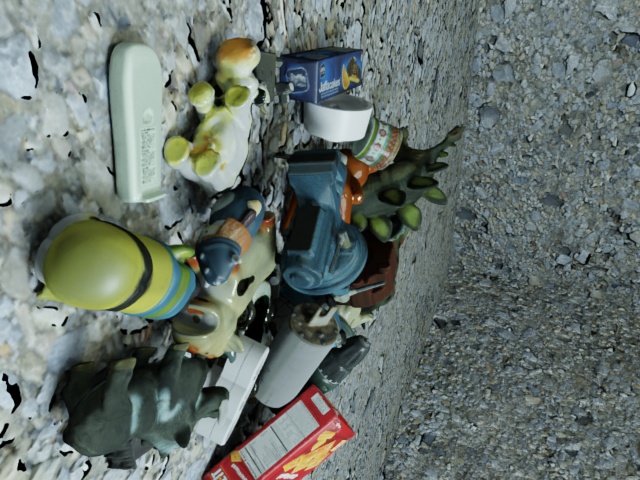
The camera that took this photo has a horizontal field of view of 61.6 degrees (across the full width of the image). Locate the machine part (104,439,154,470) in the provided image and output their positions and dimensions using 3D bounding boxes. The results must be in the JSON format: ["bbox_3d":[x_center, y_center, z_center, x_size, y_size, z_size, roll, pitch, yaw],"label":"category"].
[{"bbox_3d":[-0.186,0.208,0.610,0.139,0.039,0.084,-30,135,-66],"label":"machine part"}]

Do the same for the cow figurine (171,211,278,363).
[{"bbox_3d":[-0.115,0.058,0.652,0.195,0.086,0.127,-59,149,-47],"label":"cow figurine"}]

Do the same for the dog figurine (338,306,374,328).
[{"bbox_3d":[0.039,0.071,1.086,0.172,0.121,0.190,-59,139,-49],"label":"dog figurine"}]

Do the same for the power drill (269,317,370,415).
[{"bbox_3d":[0.012,0.211,0.963,0.232,0.086,0.207,-42,-172,17],"label":"power drill"}]

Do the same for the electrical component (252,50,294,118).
[{"bbox_3d":[-0.069,-0.196,0.671,0.102,0.045,0.078,-20,122,-68],"label":"electrical component"}]

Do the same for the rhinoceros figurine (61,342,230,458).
[{"bbox_3d":[-0.159,0.159,0.532,0.190,0.073,0.112,16,63,-63],"label":"rhinoceros figurine"}]

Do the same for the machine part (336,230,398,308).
[{"bbox_3d":[0.053,0.046,0.964,0.179,0.180,0.055,-57,145,-45],"label":"machine part"}]

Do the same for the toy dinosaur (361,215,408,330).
[{"bbox_3d":[0.129,0.065,1.223,0.192,0.131,0.404,-45,140,-67],"label":"toy dinosaur"}]

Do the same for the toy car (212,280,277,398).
[{"bbox_3d":[-0.112,0.150,0.748,0.073,0.056,0.201,4,102,-64],"label":"toy car"}]

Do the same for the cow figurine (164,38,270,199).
[{"bbox_3d":[-0.099,-0.131,0.592,0.098,0.068,0.167,59,50,-71],"label":"cow figurine"}]

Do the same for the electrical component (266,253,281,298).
[{"bbox_3d":[-0.070,0.055,0.807,0.094,0.021,0.063,-105,-161,-68],"label":"electrical component"}]

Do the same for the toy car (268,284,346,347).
[{"bbox_3d":[-0.031,0.130,0.870,0.103,0.162,0.109,-23,110,-16],"label":"toy car"}]

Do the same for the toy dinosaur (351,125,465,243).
[{"bbox_3d":[0.110,-0.090,1.007,0.471,0.199,0.104,-35,132,-15],"label":"toy dinosaur"}]

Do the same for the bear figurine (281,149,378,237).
[{"bbox_3d":[0.023,-0.078,0.900,0.196,0.120,0.131,-50,151,-63],"label":"bear figurine"}]

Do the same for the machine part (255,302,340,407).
[{"bbox_3d":[-0.041,0.170,0.782,0.243,0.079,0.079,-58,175,38],"label":"machine part"}]

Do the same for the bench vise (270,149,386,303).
[{"bbox_3d":[0.009,-0.003,0.745,0.240,0.129,0.224,67,17,-48],"label":"bench vise"}]

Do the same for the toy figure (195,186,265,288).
[{"bbox_3d":[-0.101,-0.007,0.585,0.154,0.058,0.064,-74,-172,-58],"label":"toy figure"}]

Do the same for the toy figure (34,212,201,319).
[{"bbox_3d":[-0.165,0.029,0.479,0.180,0.089,0.082,41,56,-65],"label":"toy figure"}]

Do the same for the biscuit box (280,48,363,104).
[{"bbox_3d":[0.007,-0.256,0.822,0.203,0.059,0.062,-44,142,-57],"label":"biscuit box"}]
